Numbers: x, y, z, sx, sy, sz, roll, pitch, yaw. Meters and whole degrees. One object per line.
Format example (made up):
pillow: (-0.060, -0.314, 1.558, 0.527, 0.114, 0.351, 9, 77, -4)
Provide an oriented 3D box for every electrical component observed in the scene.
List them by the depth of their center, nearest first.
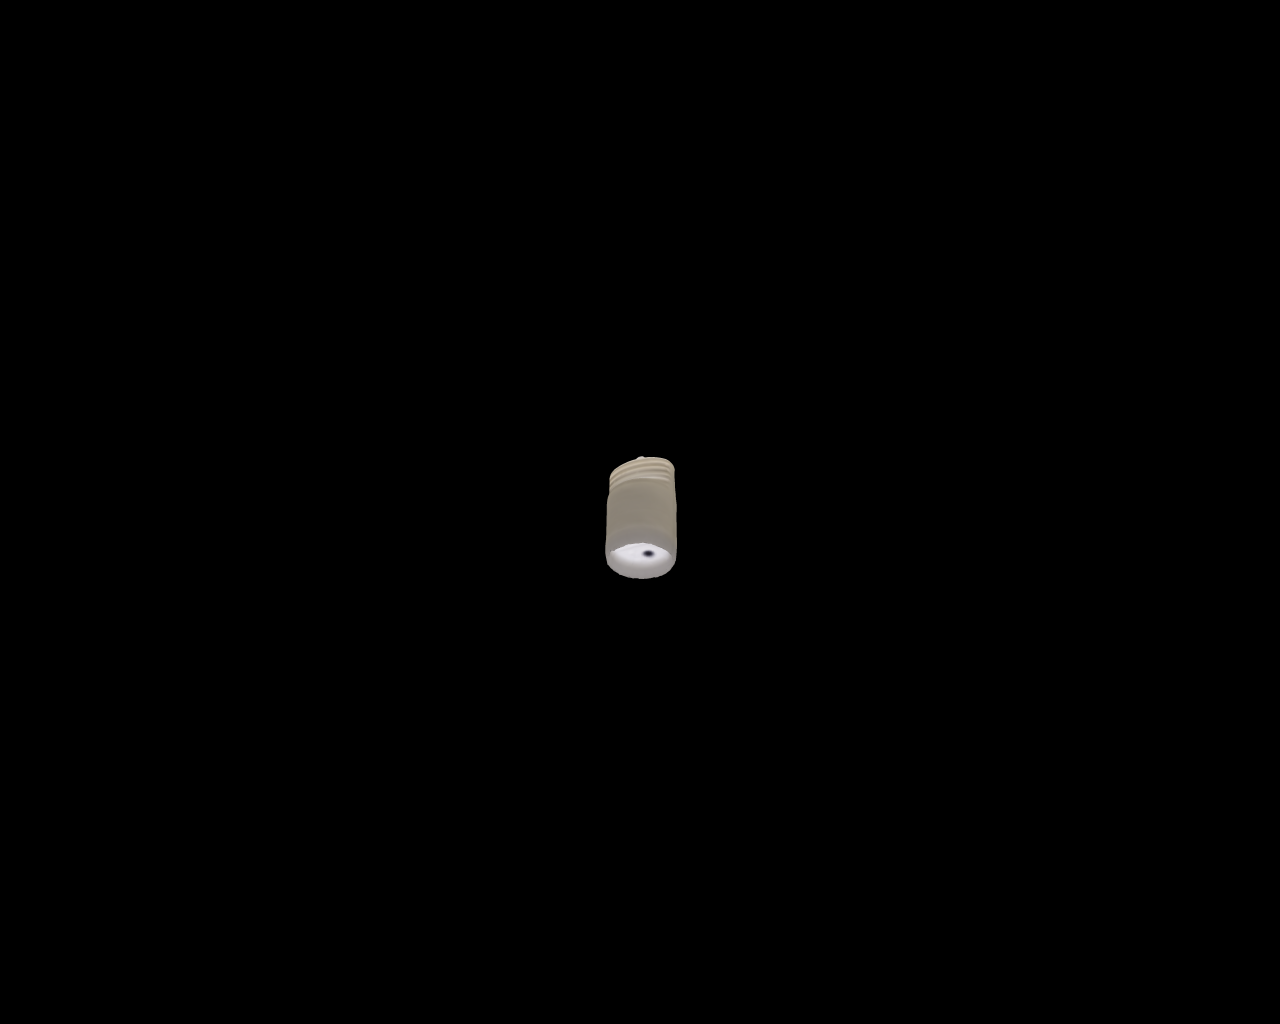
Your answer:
electrical component: (0.001, -0.003, 0.650, 0.043, 0.081, 0.043, 0, -36, 0)
